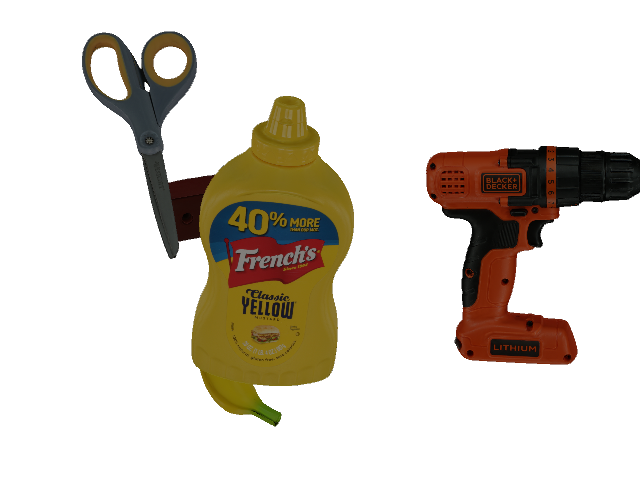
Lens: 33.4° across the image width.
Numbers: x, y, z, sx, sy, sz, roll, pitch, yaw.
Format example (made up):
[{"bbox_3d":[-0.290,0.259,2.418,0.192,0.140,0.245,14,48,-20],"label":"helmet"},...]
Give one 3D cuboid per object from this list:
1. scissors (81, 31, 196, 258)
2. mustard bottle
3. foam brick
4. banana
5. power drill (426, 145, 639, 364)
[{"bbox_3d":[-0.113,-0.085,0.802,0.096,0.202,0.016,-25,-23,-16],"label":"scissors"},{"bbox_3d":[-0.028,0.001,0.672,0.096,0.192,0.058,7,29,-1],"label":"mustard bottle"},{"bbox_3d":[-0.132,-0.038,1.199,0.078,0.053,0.051,-11,28,-12],"label":"foam brick"},{"bbox_3d":[-0.070,0.071,0.907,0.069,0.198,0.037,8,-39,-12],"label":"banana"},{"bbox_3d":[0.185,0.011,0.924,0.184,0.188,0.057,1,13,15],"label":"power drill"}]
